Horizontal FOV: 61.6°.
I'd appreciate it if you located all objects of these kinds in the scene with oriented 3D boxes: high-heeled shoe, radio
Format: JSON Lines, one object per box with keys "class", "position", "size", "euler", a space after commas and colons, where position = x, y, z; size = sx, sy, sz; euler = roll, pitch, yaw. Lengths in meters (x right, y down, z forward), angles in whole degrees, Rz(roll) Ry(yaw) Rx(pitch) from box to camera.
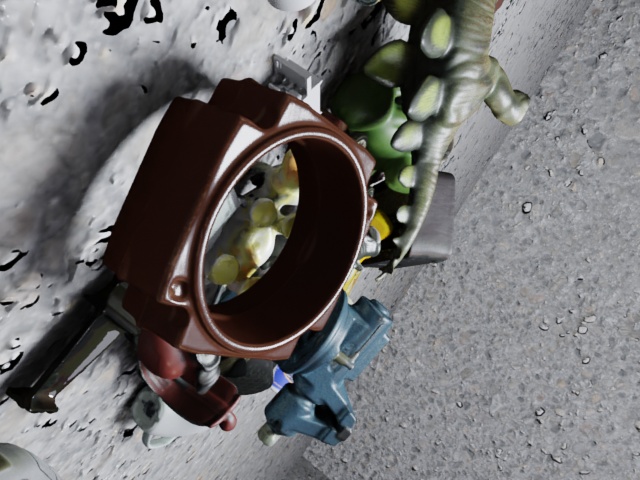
{"class": "high-heeled shoe", "position": [-0.092, 0.164, 0.931], "size": [0.248, 0.086, 0.145], "euler": [-45, -155, 36]}
{"class": "radio", "position": [0.124, -0.025, 0.846], "size": [0.229, 0.073, 0.131], "euler": [158, -64, -73]}

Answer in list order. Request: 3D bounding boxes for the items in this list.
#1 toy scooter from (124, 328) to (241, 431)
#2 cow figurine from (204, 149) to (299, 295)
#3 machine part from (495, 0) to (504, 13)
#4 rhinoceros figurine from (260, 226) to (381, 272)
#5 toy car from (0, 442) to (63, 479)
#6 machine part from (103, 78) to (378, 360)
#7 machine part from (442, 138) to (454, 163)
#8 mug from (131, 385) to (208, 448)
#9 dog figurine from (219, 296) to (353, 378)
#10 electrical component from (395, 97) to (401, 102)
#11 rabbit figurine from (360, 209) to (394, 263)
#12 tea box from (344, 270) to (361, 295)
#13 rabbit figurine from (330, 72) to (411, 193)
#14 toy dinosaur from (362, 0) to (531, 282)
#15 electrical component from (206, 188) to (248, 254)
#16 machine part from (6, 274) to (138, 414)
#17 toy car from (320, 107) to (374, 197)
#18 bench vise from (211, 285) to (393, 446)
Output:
{"class": "toy scooter", "position": [-0.139, 0.139, 0.573], "size": [0.075, 0.135, 0.183], "euler": [-41, 157, -37]}
{"class": "cow figurine", "position": [-0.064, -0.024, 0.563], "size": [0.068, 0.098, 0.167], "euler": [36, 84, -34]}
{"class": "machine part", "position": [0.235, -0.371, 0.772], "size": [0.179, 0.056, 0.179], "euler": [-50, 163, -22]}
{"class": "rhinoceros figurine", "position": [-0.001, -0.002, 0.674], "size": [0.190, 0.112, 0.073], "euler": [-1, 128, -43]}
{"class": "toy car", "position": [-0.275, 0.219, 0.432], "size": [0.161, 0.109, 0.102], "euler": [0, 101, -58]}
{"class": "machine part", "position": [-0.049, -0.008, 0.435], "size": [0.201, 0.087, 0.201], "euler": [24, 89, -53]}
{"class": "machine part", "position": [0.175, -0.152, 0.931], "size": [0.079, 0.079, 0.243], "euler": [-54, 177, -3]}
{"class": "mug", "position": [-0.195, 0.219, 0.692], "size": [0.109, 0.081, 0.107], "euler": [-51, 154, 6]}
{"class": "dog figurine", "position": [-0.056, 0.132, 0.745], "size": [0.190, 0.173, 0.121], "euler": [-55, 158, -21]}
{"class": "electrical component", "position": [0.149, -0.235, 0.796], "size": [0.134, 0.058, 0.114], "euler": [-37, 154, -49]}
{"class": "rabbit figurine", "position": [0.036, -0.004, 0.835], "size": [0.173, 0.122, 0.162], "euler": [-69, -179, -74]}
{"class": "tea box", "position": [0.035, 0.057, 1.026], "size": [0.098, 0.068, 0.169], "euler": [-28, 150, -57]}
{"class": "rabbit figurine", "position": [0.081, -0.154, 0.669], "size": [0.159, 0.121, 0.170], "euler": [-59, 149, -1]}
{"class": "toy dinosaur", "position": [0.137, -0.187, 0.583], "size": [0.198, 0.105, 0.470], "euler": [2, 95, -42]}
{"class": "electrical component", "position": [-0.120, -0.015, 0.472], "size": [0.119, 0.048, 0.074], "euler": [-51, 162, -14]}
{"class": "machine part", "position": [-0.202, 0.088, 0.467], "size": [0.139, 0.039, 0.084], "euler": [-51, 169, -21]}
{"class": "toy car", "position": [0.013, -0.091, 0.631], "size": [0.053, 0.089, 0.202], "euler": [-49, 163, -7]}
{"class": "bench vise", "position": [-0.040, 0.127, 0.639], "size": [0.223, 0.240, 0.129], "euler": [-46, -164, 14]}
